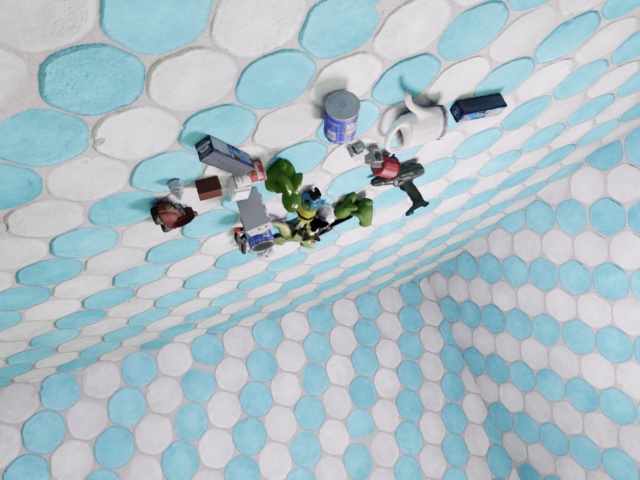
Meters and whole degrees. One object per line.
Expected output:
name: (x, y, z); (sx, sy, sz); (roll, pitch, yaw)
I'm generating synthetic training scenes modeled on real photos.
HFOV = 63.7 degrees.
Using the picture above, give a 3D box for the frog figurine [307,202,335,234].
frog figurine: (0.007, -0.111, 2.201); (0.135, 0.122, 0.163); (-50, -177, 38)

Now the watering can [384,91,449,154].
watering can: (0.333, -0.399, 1.729); (0.225, 0.105, 0.341); (-18, 160, -13)

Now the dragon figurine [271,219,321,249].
dragon figurine: (-0.141, -0.017, 2.272); (0.240, 0.124, 0.408); (-26, 153, 36)
